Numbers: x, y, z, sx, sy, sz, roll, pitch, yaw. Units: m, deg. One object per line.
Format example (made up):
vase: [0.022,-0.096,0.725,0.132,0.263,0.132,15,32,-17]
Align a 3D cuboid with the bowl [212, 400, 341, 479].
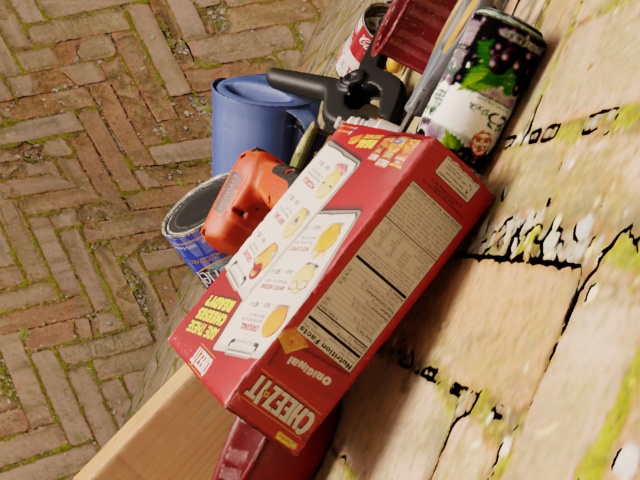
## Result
bowl: [-0.028,0.148,0.826,0.162,0.055,0.162,-61,9,16]

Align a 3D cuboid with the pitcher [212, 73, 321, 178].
pitcher: [-0.067,-0.073,1.305,0.149,0.145,0.243,-72,-12,-65]

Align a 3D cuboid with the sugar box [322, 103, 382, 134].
sugar box: [0.032,-0.120,1.282,0.093,0.048,0.176,-65,12,4]

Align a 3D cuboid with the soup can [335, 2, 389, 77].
soup can: [0.067,-0.242,1.345,0.102,0.068,0.068,-52,14,56]

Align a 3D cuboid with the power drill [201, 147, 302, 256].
power drill: [-0.036,-0.005,0.959,0.188,0.057,0.184,21,80,56]

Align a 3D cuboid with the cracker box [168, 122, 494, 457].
cracker box: [0.002,0.024,0.736,0.213,0.072,0.164,-52,22,-5]

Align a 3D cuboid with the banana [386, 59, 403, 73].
banana: [0.125,-0.289,1.240,0.198,0.037,0.069,-60,9,23]

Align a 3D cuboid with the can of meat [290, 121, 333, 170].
can of meat: [0.008,-0.060,1.115,0.058,0.084,0.102,-51,15,57]

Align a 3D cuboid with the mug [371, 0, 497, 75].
mug: [0.107,-0.193,0.923,0.117,0.081,0.093,-60,9,23]

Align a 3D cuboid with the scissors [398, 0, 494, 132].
scissors: [0.082,-0.112,0.814,0.202,0.016,0.096,-64,9,2]

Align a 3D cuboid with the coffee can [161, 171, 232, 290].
coffee can: [-0.083,0.014,1.110,0.103,0.140,0.103,-28,26,15]

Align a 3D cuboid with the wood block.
wood block: [-0.115,0.173,0.948,0.206,0.091,0.090,-46,6,-9]

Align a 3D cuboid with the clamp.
clamp: [0.046,-0.173,1.175,0.164,0.036,0.210,-30,42,-5]
